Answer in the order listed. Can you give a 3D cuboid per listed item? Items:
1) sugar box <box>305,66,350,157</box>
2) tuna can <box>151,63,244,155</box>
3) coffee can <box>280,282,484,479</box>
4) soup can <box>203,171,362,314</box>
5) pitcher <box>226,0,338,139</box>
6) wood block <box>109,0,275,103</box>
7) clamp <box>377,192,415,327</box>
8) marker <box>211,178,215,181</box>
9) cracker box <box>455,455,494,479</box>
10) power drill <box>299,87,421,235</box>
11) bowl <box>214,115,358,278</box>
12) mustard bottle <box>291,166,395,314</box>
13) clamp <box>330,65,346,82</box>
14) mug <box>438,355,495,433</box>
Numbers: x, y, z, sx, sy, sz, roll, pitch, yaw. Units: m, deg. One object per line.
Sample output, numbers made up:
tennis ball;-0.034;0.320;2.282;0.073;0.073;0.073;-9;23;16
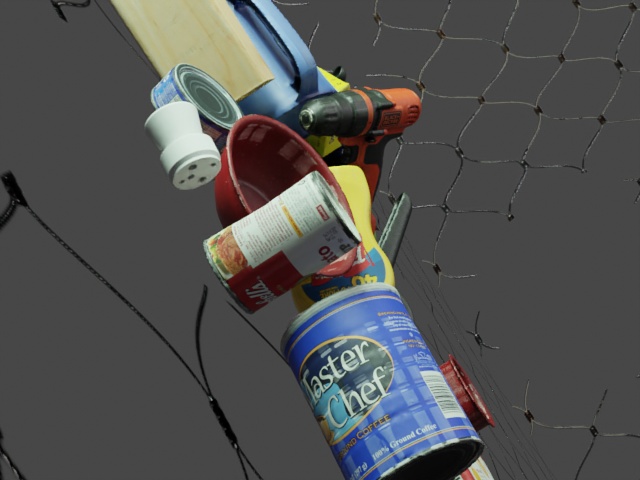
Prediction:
sugar box;-0.046;-0.184;1.307;0.176;0.048;0.093;31;-43;24
tuna can;-0.108;-0.117;0.959;0.086;0.034;0.086;38;24;-21
coffee can;0.044;0.118;0.800;0.140;0.103;0.102;62;9;28
soup can;-0.028;0.002;0.813;0.068;0.102;0.068;56;7;-11
pitcher;-0.091;-0.220;1.202;0.243;0.149;0.144;55;18;10
wood block;-0.141;-0.224;1.068;0.206;0.090;0.091;57;8;-6
clamp;0.047;0.047;1.050;0.036;0.164;0.210;121;-49;-62
marker;-0.117;-0.104;0.996;0.121;0.020;0.020;62;9;33
cracker box;0.116;0.227;0.943;0.214;0.072;0.164;61;7;33
power drill;0.029;-0.081;1.204;0.184;0.188;0.057;-12;38;-45
bowl;-0.040;-0.027;0.928;0.162;0.055;0.162;36;35;-32
mustard bottle;0.017;0.029;0.995;0.058;0.096;0.191;96;-20;-68
clamp;-0.041;-0.159;1.410;0.120;0.172;0.039;11;25;-10
mug;0.140;0.193;1.194;0.117;0.081;0.093;48;12;-53
